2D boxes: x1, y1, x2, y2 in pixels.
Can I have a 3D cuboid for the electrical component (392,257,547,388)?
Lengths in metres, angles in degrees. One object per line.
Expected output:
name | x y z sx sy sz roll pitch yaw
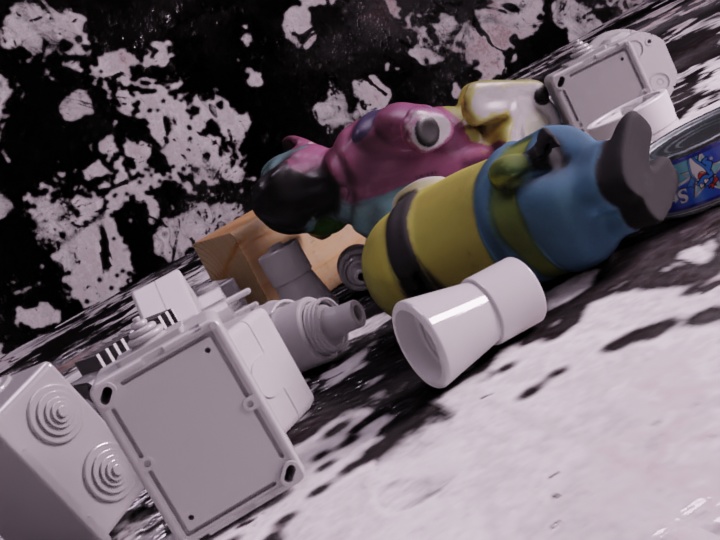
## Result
electrical component | 0.054 0.021 0.501 0.065 0.044 0.044 -26 7 -21

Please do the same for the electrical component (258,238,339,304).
electrical component | -0.051 0.009 0.838 0.044 0.065 0.044 -29 8 4

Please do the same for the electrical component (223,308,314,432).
electrical component | -0.082 0.068 0.583 0.096 0.061 0.061 -24 9 31

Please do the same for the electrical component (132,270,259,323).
electrical component | -0.110 0.037 0.778 0.076 0.047 0.083 -28 -36 -4

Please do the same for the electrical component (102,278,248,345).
electrical component | -0.153 0.057 0.912 0.109 0.056 0.109 -31 9 -22

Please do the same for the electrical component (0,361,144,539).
electrical component | -0.167 0.099 0.554 0.100 0.099 0.048 -21 24 44

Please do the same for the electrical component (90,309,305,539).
electrical component | -0.075 0.062 0.479 0.062 0.096 0.061 -30 8 -7

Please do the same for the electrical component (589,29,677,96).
electrical component | 0.242 -0.178 0.975 0.080 0.080 0.051 -29 13 -2

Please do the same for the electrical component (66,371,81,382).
electrical component | -0.176 0.090 0.792 0.059 0.053 0.095 -34 10 -37

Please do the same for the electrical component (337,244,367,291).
electrical component | 0.000 0.000 0.835 0.035 0.035 0.061 -28 10 2

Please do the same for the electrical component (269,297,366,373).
electrical component | -0.026 0.037 0.661 0.062 0.043 0.043 -23 10 28

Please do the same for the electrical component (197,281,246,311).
electrical component | -0.106 0.039 0.846 0.048 0.062 0.048 -28 8 4

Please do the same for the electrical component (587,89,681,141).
electrical component | 0.182 -0.083 0.694 0.055 0.047 0.055 -28 8 4

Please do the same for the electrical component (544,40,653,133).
electrical component | 0.178 -0.124 0.789 0.062 0.096 0.061 -26 8 7

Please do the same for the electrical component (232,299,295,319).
electrical component | -0.064 0.045 0.734 0.077 0.043 0.079 -23 9 33
